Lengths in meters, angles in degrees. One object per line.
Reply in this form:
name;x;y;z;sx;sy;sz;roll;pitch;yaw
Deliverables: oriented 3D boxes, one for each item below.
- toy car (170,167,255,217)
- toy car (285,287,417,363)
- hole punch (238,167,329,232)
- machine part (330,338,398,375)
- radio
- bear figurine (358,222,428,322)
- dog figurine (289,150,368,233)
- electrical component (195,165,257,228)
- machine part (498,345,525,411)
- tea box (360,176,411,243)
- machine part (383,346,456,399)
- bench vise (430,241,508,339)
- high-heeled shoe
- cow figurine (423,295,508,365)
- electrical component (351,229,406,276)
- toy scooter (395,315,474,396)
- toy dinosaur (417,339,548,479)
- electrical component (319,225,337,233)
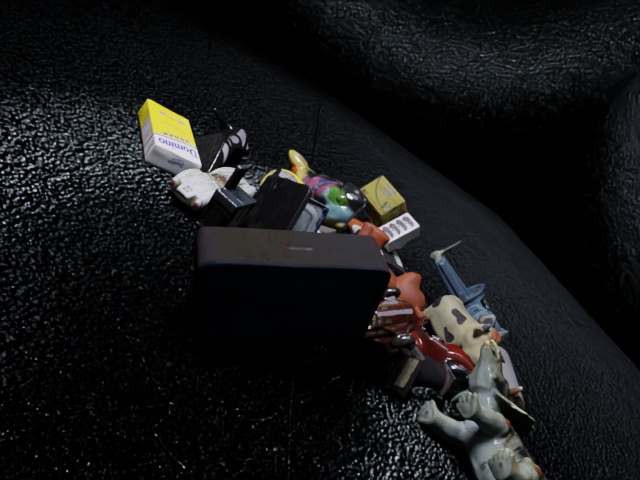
toy car;-0.182;-0.088;0.935;0.073;0.056;0.201;43;20;10
toy car;0.046;0.119;0.770;0.202;0.053;0.089;-4;67;-18
hole punch;-0.060;-0.041;0.921;0.116;0.142;0.092;24;-8;36
machine part;0.053;0.135;0.876;0.179;0.056;0.179;34;20;-14
radio;-0.041;0.060;0.664;0.230;0.131;0.073;4;35;-16
bear figurine;0.146;0.070;1.074;0.196;0.132;0.120;31;5;-6
dog figurine;-0.009;-0.112;1.199;0.219;0.108;0.191;38;-2;5
electrical component;-0.140;-0.060;0.862;0.048;0.119;0.075;42;18;8
machine part;0.347;0.277;1.053;0.079;0.079;0.243;38;21;-3
tea box;0.158;-0.058;1.275;0.098;0.068;0.169;55;-8;33
machine part;0.162;0.215;0.863;0.139;0.084;0.039;19;5;-37
bench vise;0.329;0.131;1.240;0.240;0.129;0.223;59;14;3
high-heeled shoe;-0.196;-0.165;1.101;0.249;0.086;0.145;-89;159;-44
cow figurine;0.290;0.184;1.081;0.085;0.127;0.195;24;23;-29
electrical component;0.118;0.035;1.198;0.134;0.058;0.115;32;19;-19
toy scooter;0.202;0.196;0.982;0.184;0.075;0.135;33;21;-4
toy dinosaur;0.267;0.330;0.765;0.192;0.131;0.405;29;29;-27
electrical component;-0.002;-0.004;1.095;0.078;0.045;0.102;15;12;15
